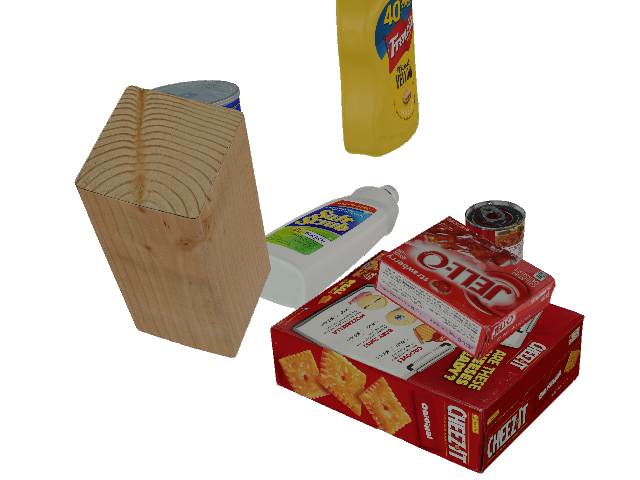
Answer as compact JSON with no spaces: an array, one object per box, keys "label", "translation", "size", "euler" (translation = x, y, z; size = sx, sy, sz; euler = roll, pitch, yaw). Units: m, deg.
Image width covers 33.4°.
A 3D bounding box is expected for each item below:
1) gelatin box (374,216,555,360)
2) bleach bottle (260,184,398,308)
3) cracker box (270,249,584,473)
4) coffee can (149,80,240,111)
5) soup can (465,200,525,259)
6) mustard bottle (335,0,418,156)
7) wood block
[{"label":"gelatin box","translation":[0.091,0.027,0.677],"size":[0.089,0.030,0.073],"euler":[34,45,31]},{"label":"bleach bottle","translation":[0.013,-0.009,1.308],"size":[0.103,0.068,0.250],"euler":[20,36,29]},{"label":"cracker box","translation":[0.090,0.096,0.913],"size":[0.214,0.072,0.163],"euler":[19,36,36]},{"label":"coffee can","translation":[-0.122,-0.077,1.050],"size":[0.103,0.140,0.103],"euler":[-5,22,2]},{"label":"soup can","translation":[0.201,0.014,1.228],"size":[0.068,0.102,0.068],"euler":[-4,29,2]},{"label":"mustard bottle","translation":[0.048,-0.175,0.910],"size":[0.058,0.192,0.096],"euler":[11,34,27]},{"label":"wood block","translation":[-0.100,-0.006,0.787],"size":[0.090,0.090,0.206],"euler":[15,-29,12]}]
